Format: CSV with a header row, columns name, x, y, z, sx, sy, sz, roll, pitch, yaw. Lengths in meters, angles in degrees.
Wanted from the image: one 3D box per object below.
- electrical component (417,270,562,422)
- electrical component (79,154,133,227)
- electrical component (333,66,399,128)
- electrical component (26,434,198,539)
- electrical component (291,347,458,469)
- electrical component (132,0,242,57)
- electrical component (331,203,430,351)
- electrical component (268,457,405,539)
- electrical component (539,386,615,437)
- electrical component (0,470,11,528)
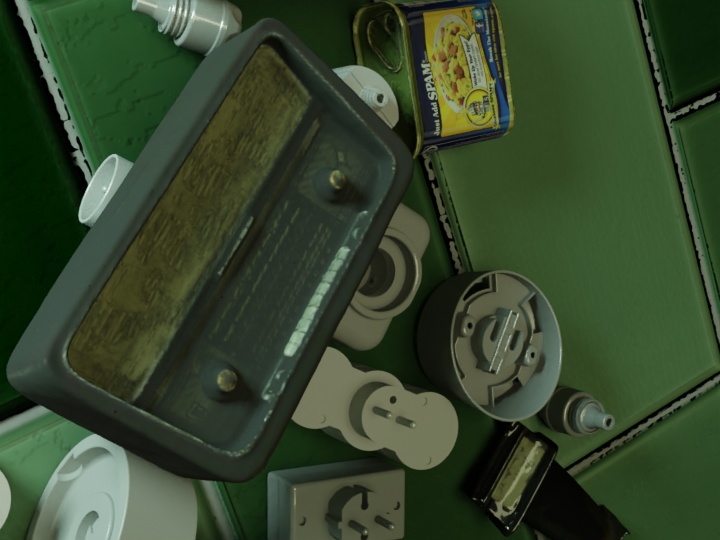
name,x,y,z,sx,sy,sz,roll,pitch,yaw
electrical component,0.090,0.049,0.734,0.099,0.064,0.099,-3,95,-29
electrical component,-0.125,-0.014,0.620,0.077,0.043,0.079,28,80,-28
electrical component,-0.008,-0.102,0.656,0.043,0.081,0.043,-3,96,-29
electrical component,-0.133,0.151,0.596,0.060,0.108,0.108,28,81,-34
electrical component,0.008,0.089,0.686,0.138,0.074,0.052,26,82,-29
electrical component,-0.102,-0.147,0.626,0.061,0.035,0.035,14,87,-28
electrical component,0.000,0.000,0.682,0.054,0.059,0.095,31,79,-28
electrical component,-0.006,0.154,0.683,0.083,0.076,0.047,-2,95,-29
electrical component,0.160,0.105,0.780,0.035,0.061,0.035,-3,96,-29
electrical component,-0.246,0.110,0.545,0.138,0.074,0.052,19,85,-29
